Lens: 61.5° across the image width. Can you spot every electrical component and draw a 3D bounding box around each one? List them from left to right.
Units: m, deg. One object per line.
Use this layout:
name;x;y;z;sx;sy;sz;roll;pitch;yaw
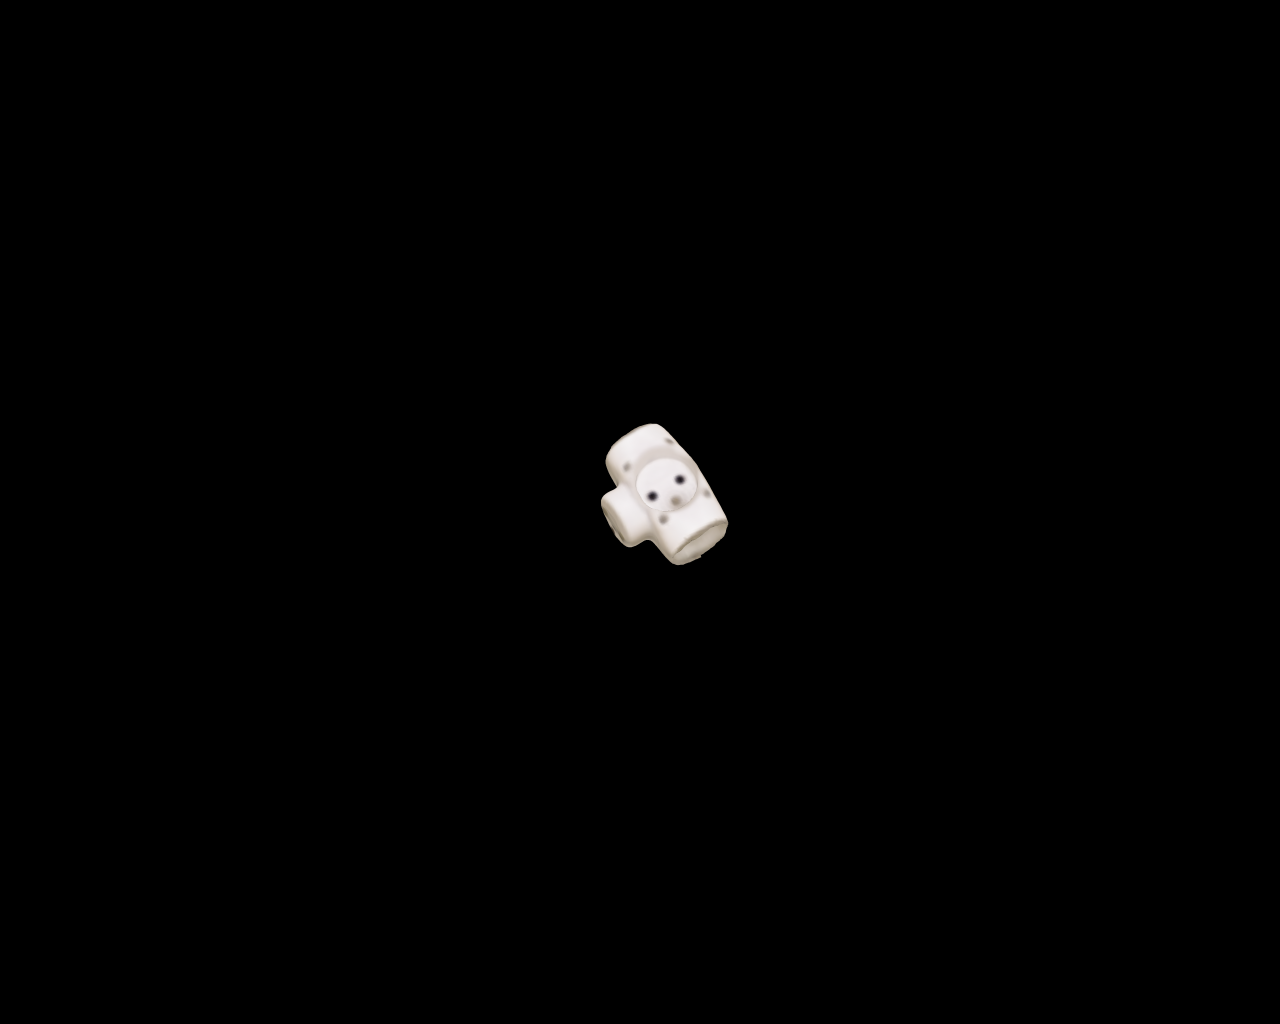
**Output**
electrical component;0.001;-0.003;0.650;0.079;0.077;0.044;-30;-19;-12
